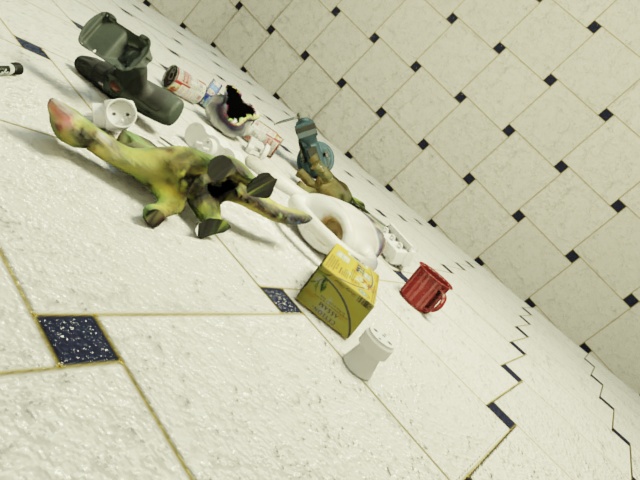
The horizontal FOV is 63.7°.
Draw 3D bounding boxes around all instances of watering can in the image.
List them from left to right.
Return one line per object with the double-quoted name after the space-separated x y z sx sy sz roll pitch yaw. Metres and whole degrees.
0.003 -0.053 1.047 0.352 0.103 0.223 46 14 28 "watering can"

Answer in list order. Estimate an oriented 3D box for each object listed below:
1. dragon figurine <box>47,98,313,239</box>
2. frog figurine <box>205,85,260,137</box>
-0.197 -0.106 0.754 0.245 0.121 0.408 36 10 30 "dragon figurine"
-0.247 -0.328 1.393 0.136 0.124 0.158 24 -19 -22 "frog figurine"
